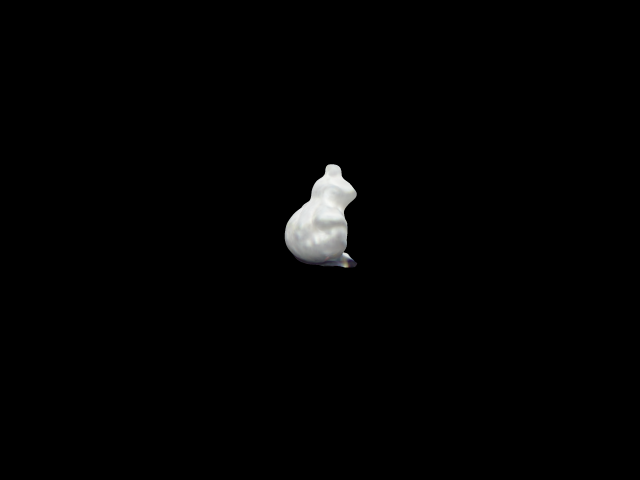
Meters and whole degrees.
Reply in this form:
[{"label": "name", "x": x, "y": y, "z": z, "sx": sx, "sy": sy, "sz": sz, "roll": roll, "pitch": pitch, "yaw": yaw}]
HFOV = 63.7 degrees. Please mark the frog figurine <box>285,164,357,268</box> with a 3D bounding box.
[{"label": "frog figurine", "x": 0.003, "y": -0.043, "z": 0.850, "sx": 0.123, "sy": 0.157, "sz": 0.139, "roll": -3, "pitch": 17, "yaw": -9}]
